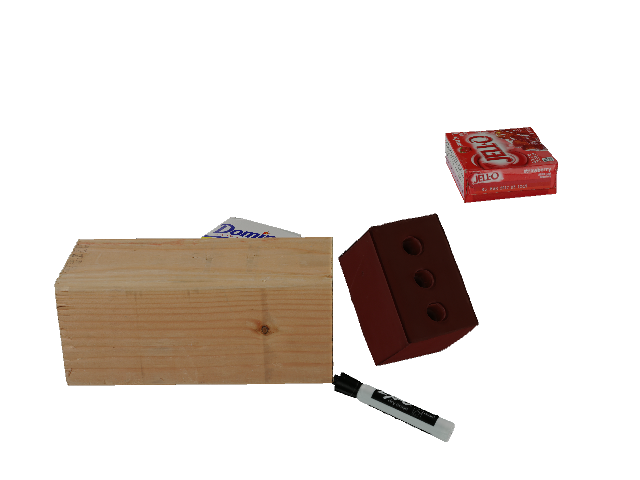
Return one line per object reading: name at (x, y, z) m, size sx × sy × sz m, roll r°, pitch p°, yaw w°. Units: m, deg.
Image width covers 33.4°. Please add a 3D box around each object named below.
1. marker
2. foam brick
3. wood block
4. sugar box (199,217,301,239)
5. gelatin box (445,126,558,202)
marker at (0.065, 0.153, 0.987) m, size 0.121 × 0.020 × 0.020 m, roll 23°, pitch 7°, yaw 17°
foam brick at (0.054, 0.032, 0.670) m, size 0.052 × 0.078 × 0.051 m, roll -12°, pitch -17°, yaw -28°
wood block at (-0.093, 0.055, 0.840) m, size 0.206 × 0.091 × 0.090 m, roll 0°, pitch 24°, yaw 1°
sugar box at (-0.100, 0.031, 1.127) m, size 0.093 × 0.048 × 0.176 m, roll 15°, pitch 31°, yaw 22°
gelatin box at (0.143, -0.062, 0.852) m, size 0.073 × 0.030 × 0.089 m, roll -5°, pitch 25°, yaw -1°
